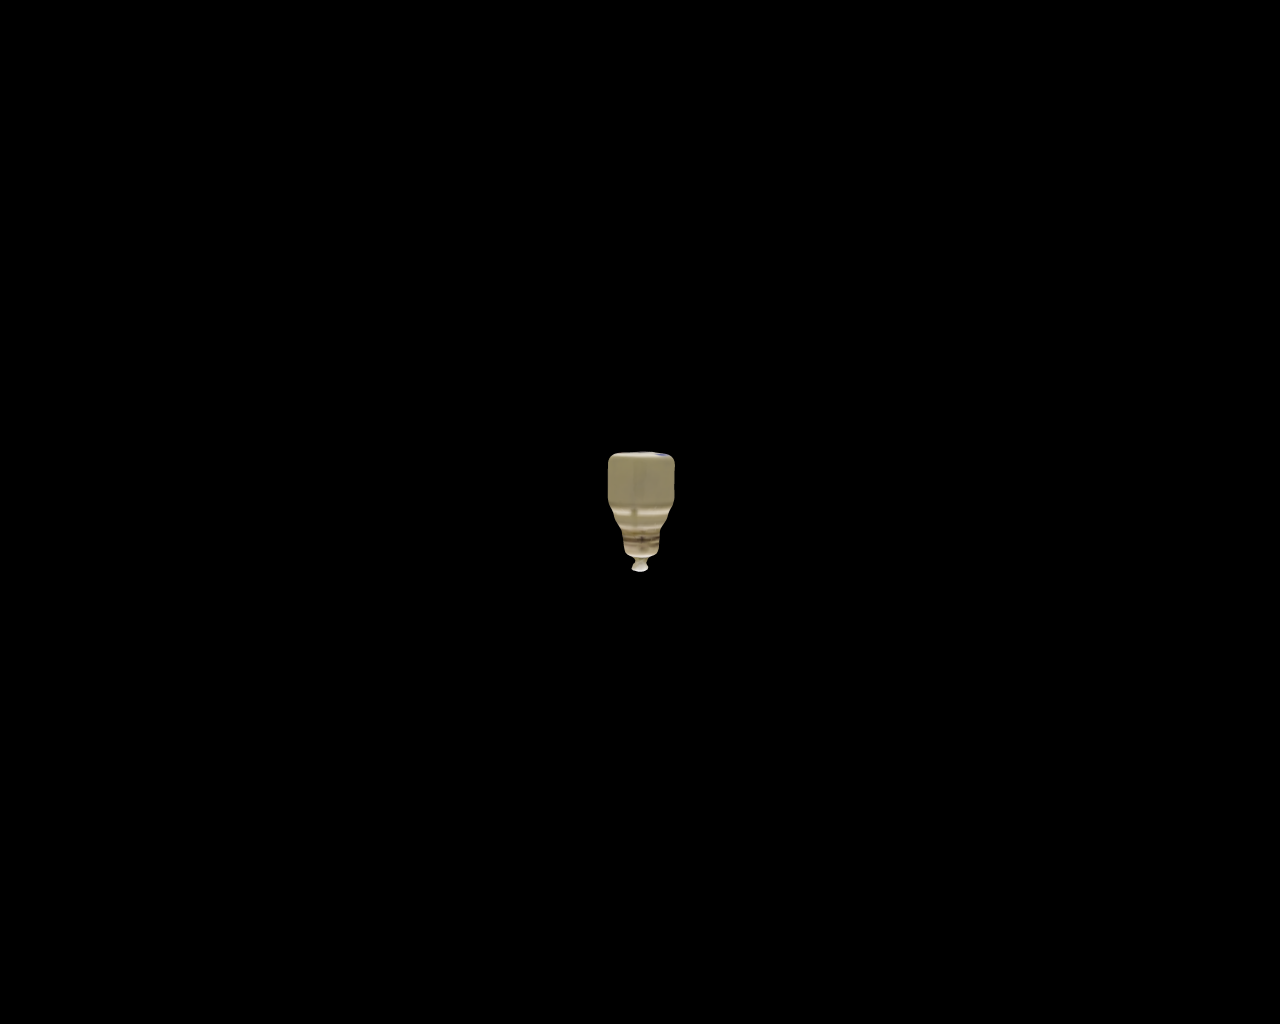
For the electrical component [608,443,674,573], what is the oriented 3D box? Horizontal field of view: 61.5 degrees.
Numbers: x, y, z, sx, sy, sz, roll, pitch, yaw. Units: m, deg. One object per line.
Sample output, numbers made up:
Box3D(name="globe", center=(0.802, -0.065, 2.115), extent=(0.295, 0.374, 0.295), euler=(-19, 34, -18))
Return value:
Box3D(name="electrical component", center=(0.001, -0.003, 0.650), extent=(0.040, 0.078, 0.040), euler=(0, 5, 0))
